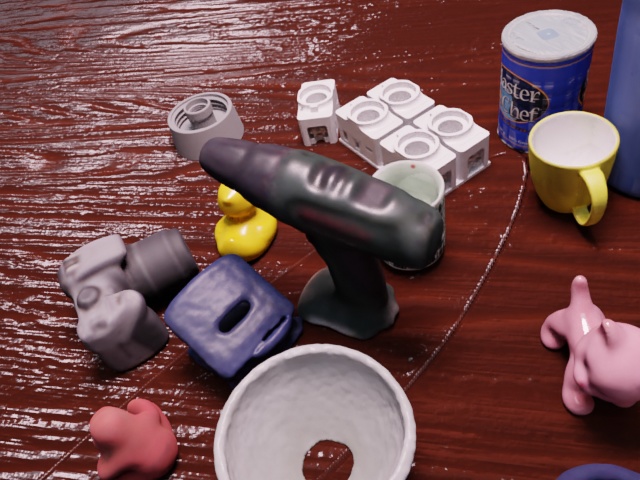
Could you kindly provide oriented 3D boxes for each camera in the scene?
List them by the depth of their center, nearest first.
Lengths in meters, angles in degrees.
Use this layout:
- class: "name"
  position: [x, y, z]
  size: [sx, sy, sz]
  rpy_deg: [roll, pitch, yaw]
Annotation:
- class: "camera"
  position: [-0.206, 0.046, 0.639]
  size: [0.137, 0.101, 0.142]
  rpy_deg: [-28, 49, -11]

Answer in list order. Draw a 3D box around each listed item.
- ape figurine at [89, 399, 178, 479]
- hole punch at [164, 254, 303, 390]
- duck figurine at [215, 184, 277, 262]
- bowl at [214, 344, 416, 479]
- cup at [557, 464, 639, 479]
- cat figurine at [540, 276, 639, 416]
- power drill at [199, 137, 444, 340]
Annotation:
- class: "ape figurine"
  position: [-0.175, 0.179, 0.520]
  size: [0.076, 0.092, 0.078]
  rpy_deg: [22, 58, 30]
- class: "hole punch"
  position: [-0.085, 0.082, 0.584]
  size: [0.100, 0.091, 0.109]
  rpy_deg: [27, 60, 32]
- class: "duck figurine"
  position: [-0.098, -0.032, 0.691]
  size: [0.077, 0.086, 0.104]
  rpy_deg: [0, 49, 14]
- class: "bowl"
  position: [-0.001, 0.178, 0.489]
  size: [0.167, 0.075, 0.167]
  rpy_deg: [-7, 48, 8]
- class: "cup"
  position: [0.200, 0.224, 0.386]
  size: [0.091, 0.095, 0.117]
  rpy_deg: [-18, 47, -2]
- class: "cat figurine"
  position: [0.237, 0.089, 0.480]
  size: [0.067, 0.118, 0.127]
  rpy_deg: [-11, 48, 5]
- class: "power drill"
  position: [0.005, 0.002, 0.553]
  size: [0.228, 0.209, 0.076]
  rpy_deg: [14, 54, 24]
